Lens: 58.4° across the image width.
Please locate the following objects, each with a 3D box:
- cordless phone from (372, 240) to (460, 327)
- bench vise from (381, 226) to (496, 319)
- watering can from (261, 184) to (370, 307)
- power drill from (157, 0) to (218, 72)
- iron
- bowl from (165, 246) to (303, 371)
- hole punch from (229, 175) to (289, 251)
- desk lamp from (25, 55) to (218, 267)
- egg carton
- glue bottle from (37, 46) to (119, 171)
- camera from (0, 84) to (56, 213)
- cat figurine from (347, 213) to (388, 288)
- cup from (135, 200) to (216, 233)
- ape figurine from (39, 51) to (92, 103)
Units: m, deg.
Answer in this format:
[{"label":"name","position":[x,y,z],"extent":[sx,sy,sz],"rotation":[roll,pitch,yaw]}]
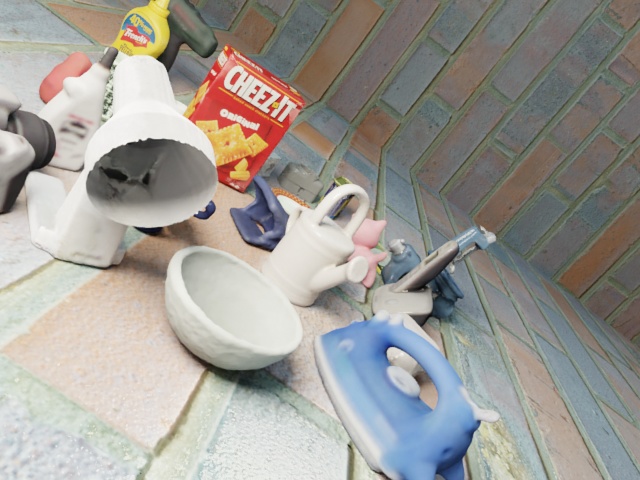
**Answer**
[{"label":"cordless phone","position":[0.177,0.079,1.016],"extent":[0.094,0.185,0.147],"rotation":[36,18,-6]},{"label":"bench vise","position":[0.246,0.047,1.169],"extent":[0.208,0.219,0.121],"rotation":[24,22,-37]},{"label":"watering can","position":[0.009,0.004,0.859],"extent":[0.172,0.194,0.101],"rotation":[45,19,19]},{"label":"power drill","position":[-0.348,-0.450,1.251],"extent":[0.230,0.208,0.075],"rotation":[37,18,-5]},{"label":"iron","position":[0.096,0.171,0.704],"extent":[0.119,0.141,0.257],"rotation":[16,28,-50]},{"label":"bowl","position":[-0.105,0.087,0.629],"extent":[0.168,0.074,0.167],"rotation":[34,18,-13]},{"label":"hole punch","position":[-0.083,-0.043,0.962],"extent":[0.101,0.091,0.108],"rotation":[22,24,-41]},{"label":"desk lamp","position":[-0.209,-0.074,0.591],"extent":[0.118,0.213,0.202],"rotation":[21,25,-44]},{"label":"egg carton","position":[0.120,0.166,0.882],"extent":[0.107,0.069,0.151],"rotation":[47,19,24]},{"label":"glue bottle","position":[-0.298,-0.168,0.714],"extent":[0.037,0.173,0.078],"rotation":[48,20,29]},{"label":"camera","position":[-0.341,-0.108,0.604],"extent":[0.143,0.100,0.137],"rotation":[44,19,17]},{"label":"cat figurine","position":[0.091,0.010,1.126],"extent":[0.067,0.117,0.127],"rotation":[24,22,-37]},{"label":"cup","position":[-0.198,-0.048,0.744],"extent":[0.117,0.095,0.092],"rotation":[40,18,4]},{"label":"ape figurine","position":[-0.379,-0.244,0.876],"extent":[0.077,0.092,0.076],"rotation":[48,20,27]}]
